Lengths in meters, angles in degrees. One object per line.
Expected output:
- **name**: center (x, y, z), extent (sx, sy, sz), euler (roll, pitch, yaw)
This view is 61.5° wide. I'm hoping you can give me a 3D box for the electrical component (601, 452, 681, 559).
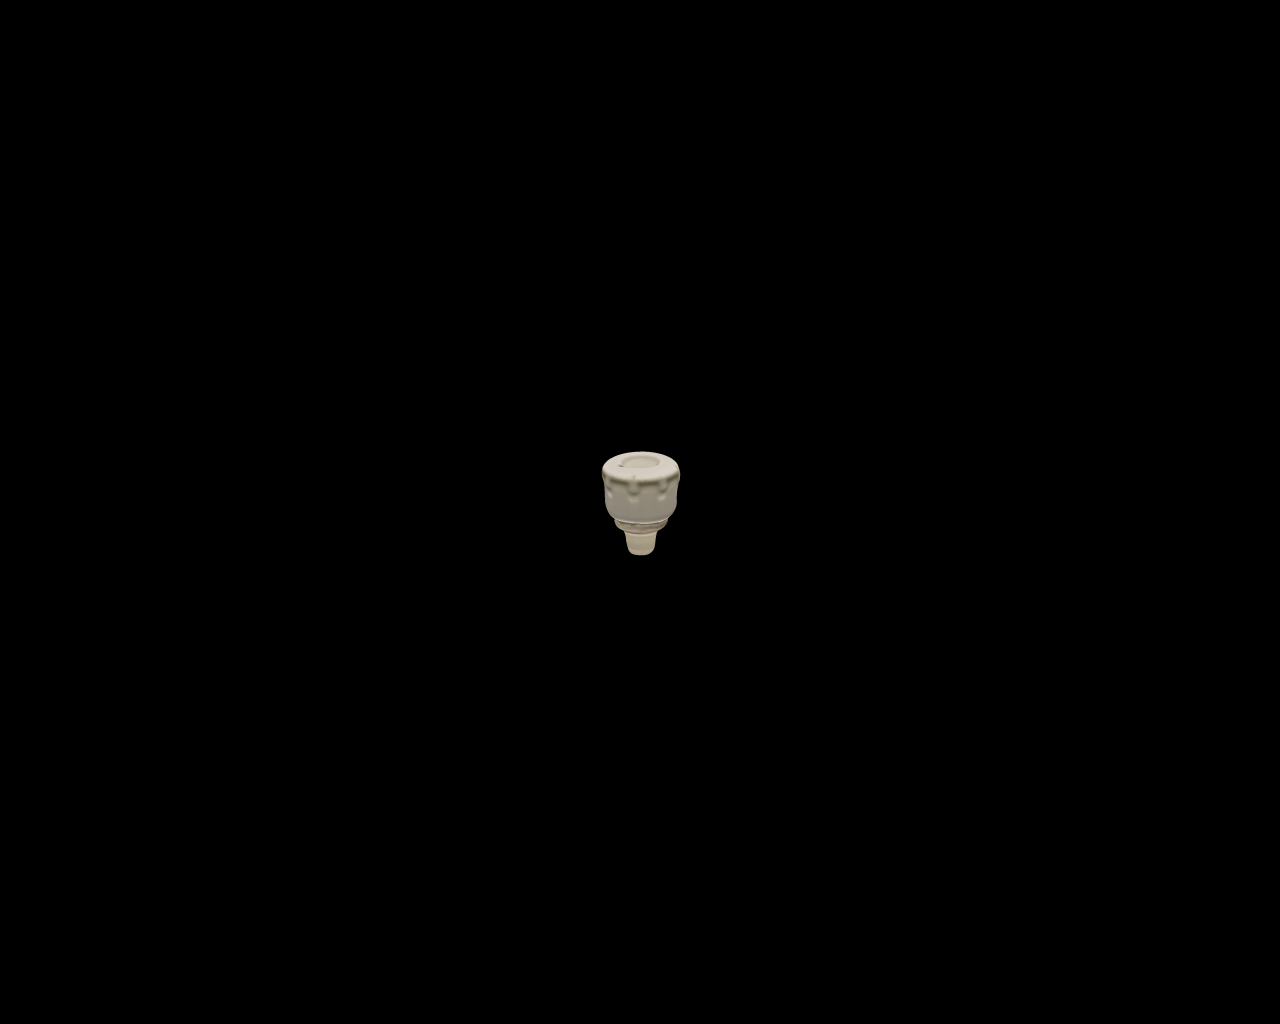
- **electrical component**: center (0.001, -0.003, 0.650), extent (0.048, 0.062, 0.048), euler (0, 23, 0)
